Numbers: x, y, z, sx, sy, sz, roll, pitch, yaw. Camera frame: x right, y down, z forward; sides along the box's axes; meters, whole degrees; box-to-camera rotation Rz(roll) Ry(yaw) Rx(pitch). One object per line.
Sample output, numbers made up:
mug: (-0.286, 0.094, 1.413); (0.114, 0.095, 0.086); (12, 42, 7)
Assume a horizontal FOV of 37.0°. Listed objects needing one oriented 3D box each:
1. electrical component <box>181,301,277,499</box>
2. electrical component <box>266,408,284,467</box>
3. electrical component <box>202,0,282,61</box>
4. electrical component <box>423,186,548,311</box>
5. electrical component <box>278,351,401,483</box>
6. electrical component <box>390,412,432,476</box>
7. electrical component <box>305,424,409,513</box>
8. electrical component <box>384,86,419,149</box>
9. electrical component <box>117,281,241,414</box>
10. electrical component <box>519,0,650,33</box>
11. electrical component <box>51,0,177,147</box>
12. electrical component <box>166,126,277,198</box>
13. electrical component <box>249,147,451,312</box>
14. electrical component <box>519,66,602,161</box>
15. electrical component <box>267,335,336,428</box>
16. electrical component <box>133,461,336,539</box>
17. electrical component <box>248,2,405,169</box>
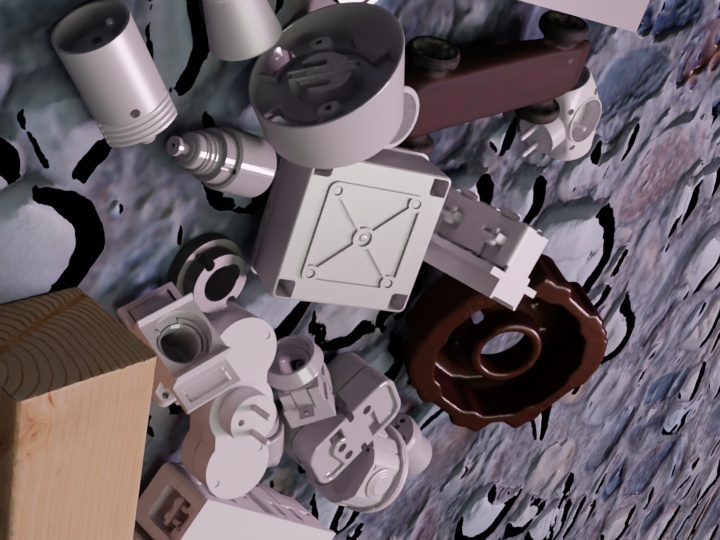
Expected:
electrical component: (-0.083, 0.097, 0.750); (0.052, 0.074, 0.138); (-9, 113, -37)
electrical component: (-0.080, 0.120, 0.824); (0.043, 0.043, 0.062); (-26, 134, -36)
electrical component: (-0.074, -0.157, 0.609); (0.044, 0.044, 0.065); (-39, 137, -22)
electrical component: (0.077, -0.027, 0.822); (0.079, 0.121, 0.063); (26, 94, -55)
electrical component: (-0.022, 0.116, 0.875); (0.095, 0.059, 0.053); (-43, 143, -18)
electrical component: (0.038, 0.161, 0.996); (0.045, 0.045, 0.055); (-48, 144, -12)
electrical component: (-0.003, 0.165, 0.921); (0.051, 0.080, 0.080); (26, 97, -49)
electrical component: (0.006, -0.113, 0.726); (0.045, 0.055, 0.045); (-30, 138, -32)
electrical component: (-0.120, 0.054, 0.698); (0.042, 0.081, 0.063); (-30, 166, -31)
electrical component: (0.157, -0.247, 0.794); (0.186, 0.060, 0.105); (-3, 120, -49)
electrical component: (-0.130, -0.100, 0.585); (0.043, 0.043, 0.081); (-42, 143, -19)
electrical component: (-0.087, -0.069, 0.665); (0.078, 0.040, 0.040); (10, 110, -52)
electrical component: (-0.008, -0.033, 0.744); (0.109, 0.056, 0.108); (8, 113, -29)
electrical component: (0.163, -0.125, 0.913); (0.079, 0.044, 0.077); (-39, 142, -21)
electrical component: (-0.046, 0.083, 0.825); (0.048, 0.066, 0.055); (-17, 131, 5)
electrical component: (-0.114, 0.222, 0.850); (0.105, 0.060, 0.186); (-55, 145, -1)
electrical component: (-0.019, -0.113, 0.661); (0.099, 0.099, 0.064); (-41, 149, -20)
